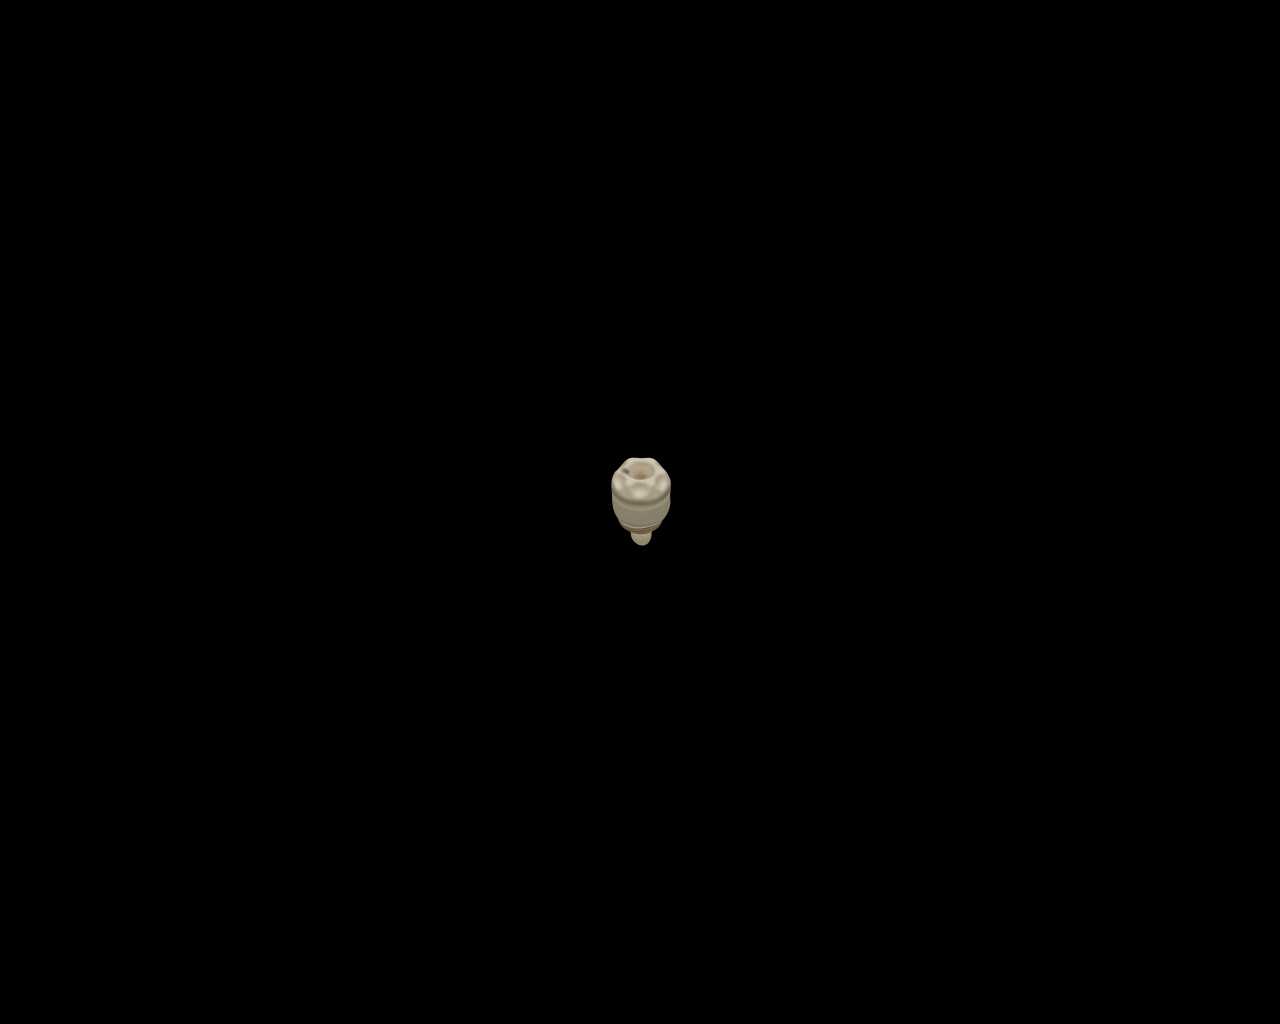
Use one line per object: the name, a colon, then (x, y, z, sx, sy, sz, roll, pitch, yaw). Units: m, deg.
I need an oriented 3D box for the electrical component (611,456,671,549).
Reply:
electrical component: (0.001, -0.003, 0.650, 0.035, 0.061, 0.035, 0, 43, 0)
